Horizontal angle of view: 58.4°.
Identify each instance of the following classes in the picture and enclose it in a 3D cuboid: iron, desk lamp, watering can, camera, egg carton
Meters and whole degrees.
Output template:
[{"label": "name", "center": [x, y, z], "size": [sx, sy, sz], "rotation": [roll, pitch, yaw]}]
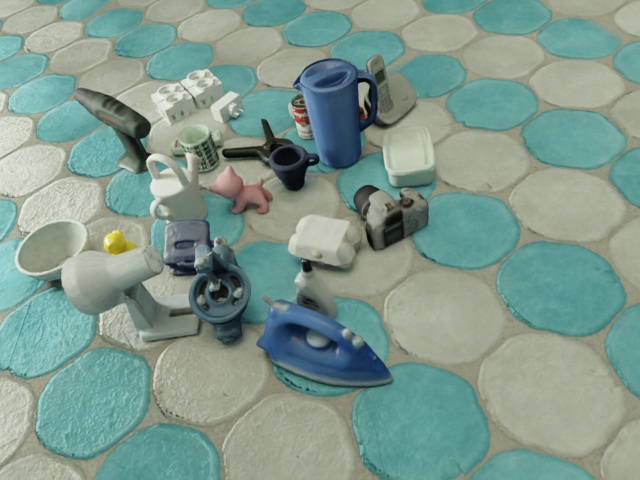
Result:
[{"label": "iron", "center": [0.007, 0.173, 1.021], "size": [0.257, 0.142, 0.119], "rotation": [16, 54, 23]}, {"label": "desk lamp", "center": [-0.357, 0.097, 1.110], "size": [0.203, 0.214, 0.118], "rotation": [-9, 48, 4]}, {"label": "watering can", "center": [-0.332, -0.128, 1.314], "size": [0.100, 0.194, 0.173], "rotation": [-1, 49, 11]}, {"label": "camera", "center": [0.143, -0.073, 1.236], "size": [0.143, 0.101, 0.136], "rotation": [-27, 50, -12]}, {"label": "egg carton", "center": [0.011, 0.004, 1.216], "size": [0.150, 0.069, 0.107], "rotation": [11, 52, 19]}]

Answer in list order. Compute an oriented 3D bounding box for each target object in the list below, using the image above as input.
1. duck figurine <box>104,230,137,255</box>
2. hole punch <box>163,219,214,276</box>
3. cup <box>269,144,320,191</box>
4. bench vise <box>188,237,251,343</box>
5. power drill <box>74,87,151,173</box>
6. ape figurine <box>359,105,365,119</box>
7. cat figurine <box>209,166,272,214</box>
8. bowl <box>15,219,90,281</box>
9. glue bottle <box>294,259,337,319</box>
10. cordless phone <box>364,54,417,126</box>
[{"label": "duck figurine", "center": [-0.451, 0.026, 1.276], "size": [0.077, 0.086, 0.104], "rotation": [-10, 48, 3]}, {"label": "hole punch", "center": [-0.284, 0.016, 1.248], "size": [0.108, 0.091, 0.101], "rotation": [-4, 49, 7]}, {"label": "cup", "center": [-0.054, -0.167, 1.360], "size": [0.117, 0.095, 0.091], "rotation": [-5, 49, 7]}, {"label": "bench vise", "center": [-0.209, 0.066, 1.104], "size": [0.121, 0.220, 0.207], "rotation": [-24, 49, -10]}, {"label": "power drill", "center": [-0.514, -0.280, 1.472], "size": [0.228, 0.209, 0.076], "rotation": [21, 56, 26]}, {"label": "ape figurine", "center": [0.081, -0.328, 1.476], "size": [0.078, 0.092, 0.076], "rotation": [-32, 51, -16]}, {"label": "cat figurine", "center": [-0.185, -0.121, 1.331], "size": [0.127, 0.118, 0.067], "rotation": [-2, 49, 9]}, {"label": "bowl", "center": [-0.593, 0.035, 1.304], "size": [0.167, 0.075, 0.167], "rotation": [-5, 49, 6]}, {"label": "glue bottle", "center": [-0.015, 0.091, 1.076], "size": [0.078, 0.173, 0.037], "rotation": [12, 53, 21]}, {"label": "cordless phone", "center": [0.175, -0.400, 1.457], "size": [0.093, 0.185, 0.148], "rotation": [29, 60, 31]}]
